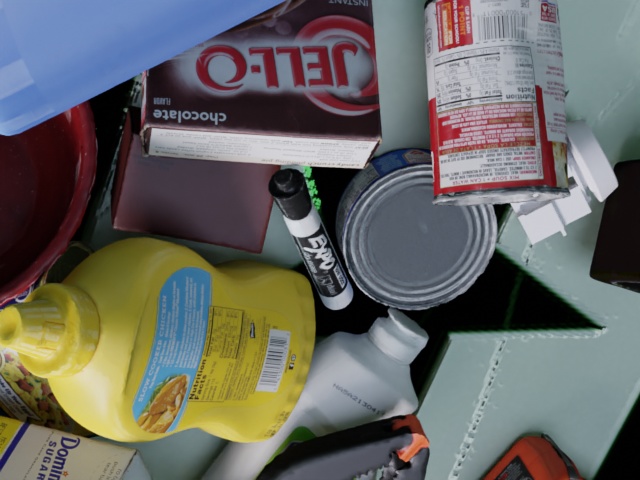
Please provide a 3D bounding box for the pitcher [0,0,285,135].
[{"bbox_3d":[-0.061,-0.155,0.443,0.242,0.149,0.145,-30,128,-4],"label":"pitcher"}]

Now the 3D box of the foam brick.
[{"bbox_3d":[-0.064,-0.032,0.548,0.078,0.051,0.053,11,109,-15],"label":"foam brick"}]

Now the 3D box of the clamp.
[{"bbox_3d":[-0.025,0.171,0.582,0.164,0.036,0.210,34,99,-15],"label":"clamp"}]

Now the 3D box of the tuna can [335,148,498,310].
[{"bbox_3d":[0.052,-0.007,0.589,0.086,0.034,0.086,-4,113,-9],"label":"tuna can"}]

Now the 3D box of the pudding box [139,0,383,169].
[{"bbox_3d":[-0.029,-0.083,0.513,0.113,0.090,0.039,1,157,-10],"label":"pudding box"}]

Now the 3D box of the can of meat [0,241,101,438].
[{"bbox_3d":[-0.143,0.060,0.557,0.084,0.057,0.102,-17,117,22],"label":"can of meat"}]

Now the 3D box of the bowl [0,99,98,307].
[{"bbox_3d":[-0.183,-0.031,0.500,0.162,0.055,0.162,1,75,-4],"label":"bowl"}]

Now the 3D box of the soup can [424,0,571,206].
[{"bbox_3d":[0.087,-0.070,0.531,0.068,0.068,0.102,-3,88,-9],"label":"soup can"}]

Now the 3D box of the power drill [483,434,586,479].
[{"bbox_3d":[0.167,0.224,0.699,0.187,0.057,0.184,33,100,-24],"label":"power drill"}]

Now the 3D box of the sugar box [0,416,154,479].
[{"bbox_3d":[-0.164,0.129,0.545,0.176,0.048,0.093,10,140,23],"label":"sugar box"}]

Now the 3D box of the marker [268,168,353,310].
[{"bbox_3d":[-0.004,0.001,0.559,0.020,0.020,0.121,-24,145,0],"label":"marker"}]

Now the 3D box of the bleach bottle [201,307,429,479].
[{"bbox_3d":[-0.015,0.151,0.630,0.102,0.068,0.251,32,102,-19],"label":"bleach bottle"}]

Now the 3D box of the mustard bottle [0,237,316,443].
[{"bbox_3d":[-0.077,0.049,0.517,0.191,0.058,0.096,15,89,-57],"label":"mustard bottle"}]
